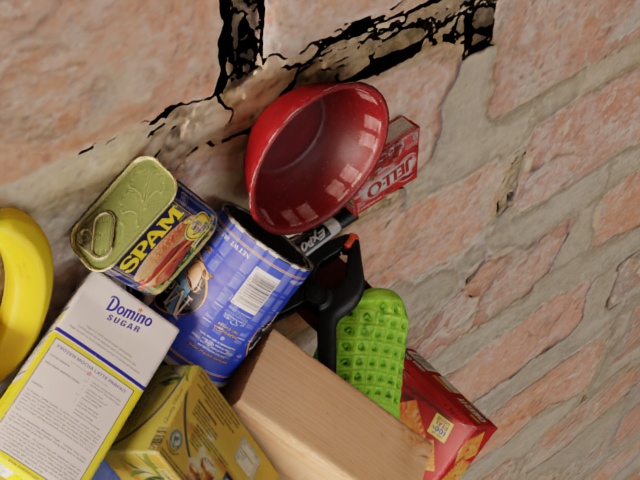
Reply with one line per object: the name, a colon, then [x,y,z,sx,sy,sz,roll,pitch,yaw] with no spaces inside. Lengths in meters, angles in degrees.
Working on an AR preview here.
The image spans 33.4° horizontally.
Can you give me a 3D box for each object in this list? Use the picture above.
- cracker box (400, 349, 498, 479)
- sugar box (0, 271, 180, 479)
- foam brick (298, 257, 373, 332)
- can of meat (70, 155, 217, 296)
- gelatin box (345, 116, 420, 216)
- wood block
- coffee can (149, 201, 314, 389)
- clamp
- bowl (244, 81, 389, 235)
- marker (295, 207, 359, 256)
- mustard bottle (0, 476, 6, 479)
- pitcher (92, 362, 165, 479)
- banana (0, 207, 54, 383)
cracker box: [0.102,0.273,1.394,0.072,0.164,0.214,17,112,-53]
sugar box: [-0.199,0.121,0.873,0.048,0.093,0.176,-31,-155,53]
foam brick: [0.016,0.067,1.171,0.078,0.051,0.053,-46,148,-2]
can of meat: [-0.144,-0.009,0.894,0.102,0.057,0.083,-48,151,1]
gelatin box: [0.061,-0.076,1.089,0.089,0.030,0.073,-31,145,-24]
wood block: [-0.004,0.190,1.033,0.090,0.206,0.090,-36,-157,46]
coffee can: [-0.088,0.050,0.981,0.140,0.103,0.102,-53,148,9]
clamp: [-0.015,0.062,1.101,0.039,0.120,0.171,117,-3,-66]
bowl: [-0.014,-0.084,0.966,0.161,0.055,0.162,-31,144,-25]
marker: [-0.007,0.001,1.102,0.121,0.020,0.020,-36,147,-18]
mustard bottle: [-0.330,0.231,0.896,0.192,0.096,0.058,-53,146,10]
pitcher: [-0.183,0.192,1.010,0.149,0.145,0.242,-30,161,28]
banana: [-0.246,0.042,0.849,0.069,0.037,0.198,-13,135,-26]
